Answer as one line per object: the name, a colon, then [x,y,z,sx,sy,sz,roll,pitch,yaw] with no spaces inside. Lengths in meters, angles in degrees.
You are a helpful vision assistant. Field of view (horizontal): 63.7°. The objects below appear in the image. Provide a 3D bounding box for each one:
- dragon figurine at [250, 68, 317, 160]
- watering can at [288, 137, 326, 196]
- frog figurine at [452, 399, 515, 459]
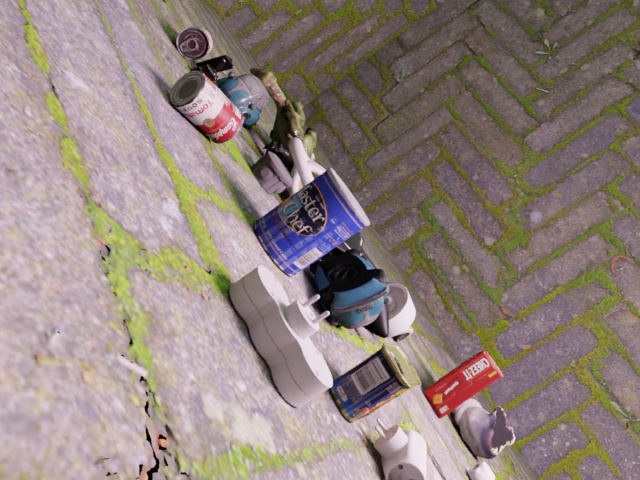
dragon figurine: [-0.061,-0.241,1.274,0.411,0.122,0.243,63,4,1]
watering can: [0.003,-0.056,1.116,0.226,0.104,0.345,-89,159,-81]
frog figurine: [0.365,0.441,1.230,0.136,0.124,0.159,42,-22,-26]
